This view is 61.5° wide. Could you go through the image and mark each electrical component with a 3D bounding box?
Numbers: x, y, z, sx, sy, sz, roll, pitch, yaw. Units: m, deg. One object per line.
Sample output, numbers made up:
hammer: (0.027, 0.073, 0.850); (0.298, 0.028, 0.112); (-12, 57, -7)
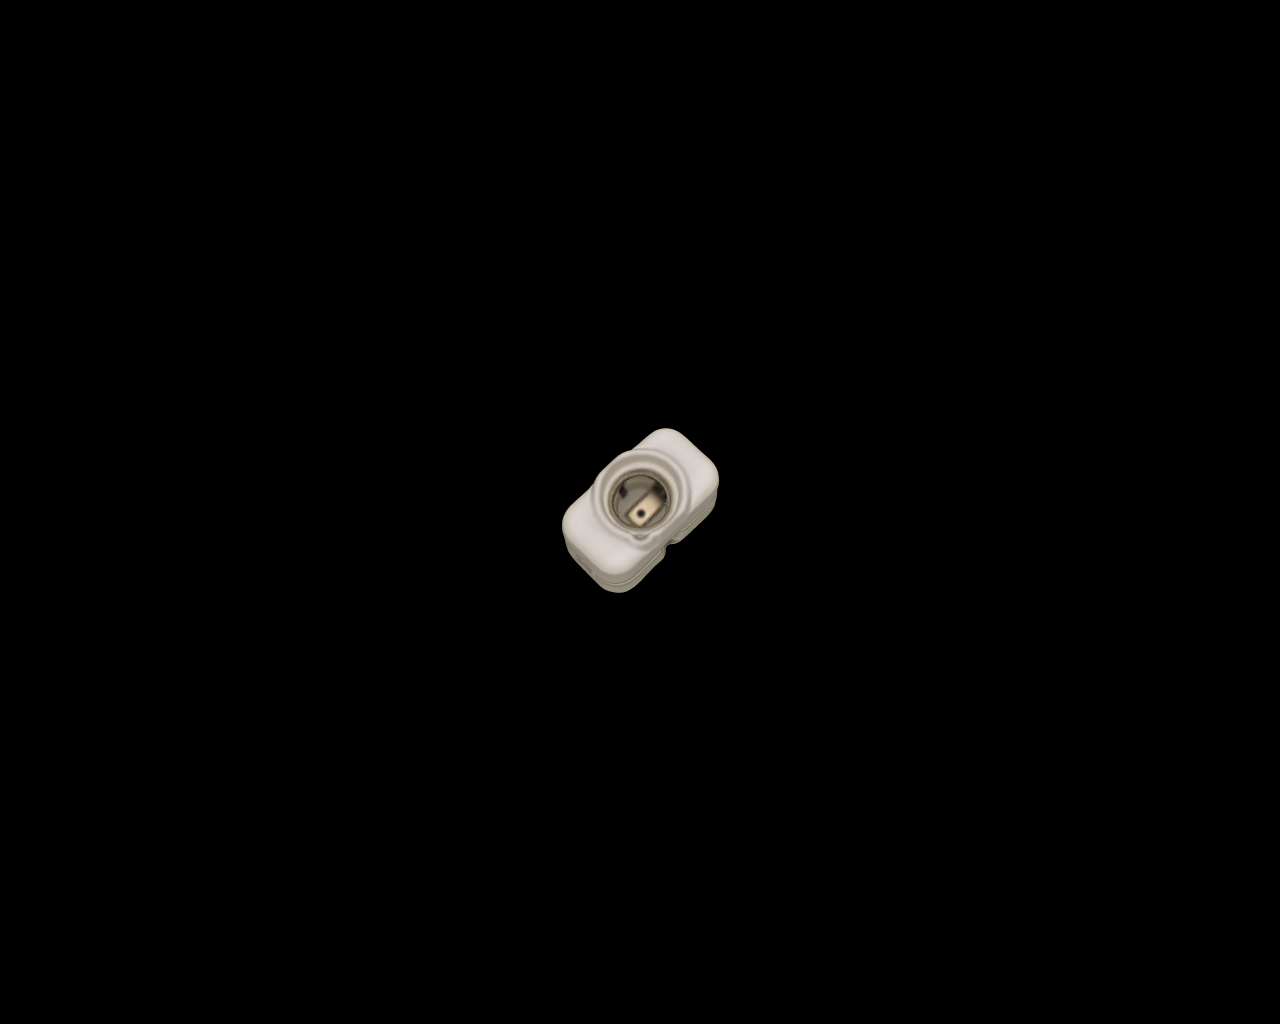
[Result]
electrical component: (0.001, -0.003, 0.650); (0.095, 0.054, 0.059); (-43, -12, -11)
